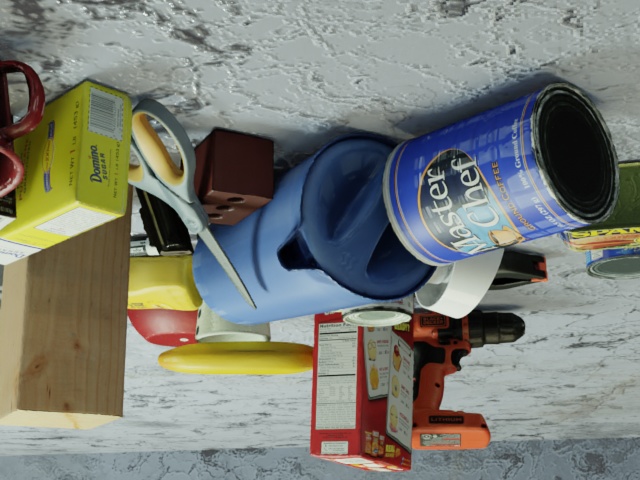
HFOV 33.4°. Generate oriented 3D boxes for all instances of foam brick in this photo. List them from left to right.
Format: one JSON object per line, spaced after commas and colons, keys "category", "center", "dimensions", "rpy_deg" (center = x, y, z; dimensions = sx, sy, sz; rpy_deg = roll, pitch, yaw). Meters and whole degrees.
{"category": "foam brick", "center": [-0.076, -0.049, 0.854], "dimensions": [0.052, 0.051, 0.078], "rpy_deg": [8, 161, -26]}

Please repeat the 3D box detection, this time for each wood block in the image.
{"category": "wood block", "center": [-0.221, 0.052, 0.919], "dimensions": [0.090, 0.206, 0.091], "rpy_deg": [9, 160, -29]}

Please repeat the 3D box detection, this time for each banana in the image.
{"category": "banana", "center": [-0.082, 0.136, 1.210], "dimensions": [0.197, 0.037, 0.070], "rpy_deg": [3, 161, -15]}

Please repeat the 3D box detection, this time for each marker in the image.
{"category": "marker", "center": [-0.218, 0.010, 1.097], "dimensions": [0.121, 0.020, 0.020], "rpy_deg": [-5, 162, 13]}

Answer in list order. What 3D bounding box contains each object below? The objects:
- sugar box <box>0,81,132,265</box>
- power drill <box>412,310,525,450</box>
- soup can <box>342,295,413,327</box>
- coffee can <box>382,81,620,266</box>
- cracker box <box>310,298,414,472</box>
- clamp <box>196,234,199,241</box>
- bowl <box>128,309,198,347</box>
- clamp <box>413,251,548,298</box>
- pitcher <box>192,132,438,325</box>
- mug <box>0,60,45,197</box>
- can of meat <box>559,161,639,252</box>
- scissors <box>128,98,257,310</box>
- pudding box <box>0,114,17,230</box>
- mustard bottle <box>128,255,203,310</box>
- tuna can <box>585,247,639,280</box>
{"category": "sugar box", "center": [-0.207, -0.045, 0.795], "dimensions": [0.048, 0.093, 0.177], "rpy_deg": [17, 155, -42]}
{"category": "power drill", "center": [0.173, 0.171, 1.351], "dimensions": [0.184, 0.187, 0.057], "rpy_deg": [-4, 140, 8]}
{"category": "soup can", "center": [0.053, 0.026, 1.010], "dimensions": [0.068, 0.102, 0.068], "rpy_deg": [-1, 163, 0]}
{"category": "coffee can", "center": [0.131, -0.045, 0.782], "dimensions": [0.102, 0.103, 0.141], "rpy_deg": [15, 157, -40]}
{"category": "cracker box", "center": [0.050, 0.154, 1.239], "dimensions": [0.072, 0.213, 0.164], "rpy_deg": [-6, 162, 24]}
{"category": "clamp", "center": [-0.030, 0.029, 1.120], "dimensions": [0.209, 0.036, 0.165], "rpy_deg": [0, 155, -11]}
{"category": "bowl", "center": [-0.170, 0.098, 1.324], "dimensions": [0.162, 0.055, 0.162], "rpy_deg": [0, 163, 0]}
{"category": "clamp", "center": [0.158, 0.033, 1.146], "dimensions": [0.171, 0.039, 0.120], "rpy_deg": [-8, 167, 9]}
{"category": "pitcher", "center": [-0.006, 0.001, 0.916], "dimensions": [0.149, 0.145, 0.243], "rpy_deg": [23, 158, -24]}
{"category": "mug", "center": [-0.230, -0.080, 0.685], "dimensions": [0.117, 0.081, 0.093], "rpy_deg": [-18, 157, 15]}
{"category": "can of meat", "center": [0.253, -0.026, 0.925], "dimensions": [0.102, 0.057, 0.084], "rpy_deg": [-5, 165, 16]}
{"category": "scissors", "center": [-0.115, -0.025, 0.831], "dimensions": [0.096, 0.016, 0.202], "rpy_deg": [9, 135, 28]}
{"category": "pudding box", "center": [-0.272, -0.058, 0.749], "dimensions": [0.113, 0.090, 0.039], "rpy_deg": [16, 145, -43]}
{"category": "mustard bottle", "center": [-0.228, 0.048, 1.156], "dimensions": [0.191, 0.058, 0.096], "rpy_deg": [-1, 167, 5]}
{"category": "tuna can", "center": [0.315, 0.014, 1.092], "dimensions": [0.086, 0.034, 0.086], "rpy_deg": [0, 163, 0]}
